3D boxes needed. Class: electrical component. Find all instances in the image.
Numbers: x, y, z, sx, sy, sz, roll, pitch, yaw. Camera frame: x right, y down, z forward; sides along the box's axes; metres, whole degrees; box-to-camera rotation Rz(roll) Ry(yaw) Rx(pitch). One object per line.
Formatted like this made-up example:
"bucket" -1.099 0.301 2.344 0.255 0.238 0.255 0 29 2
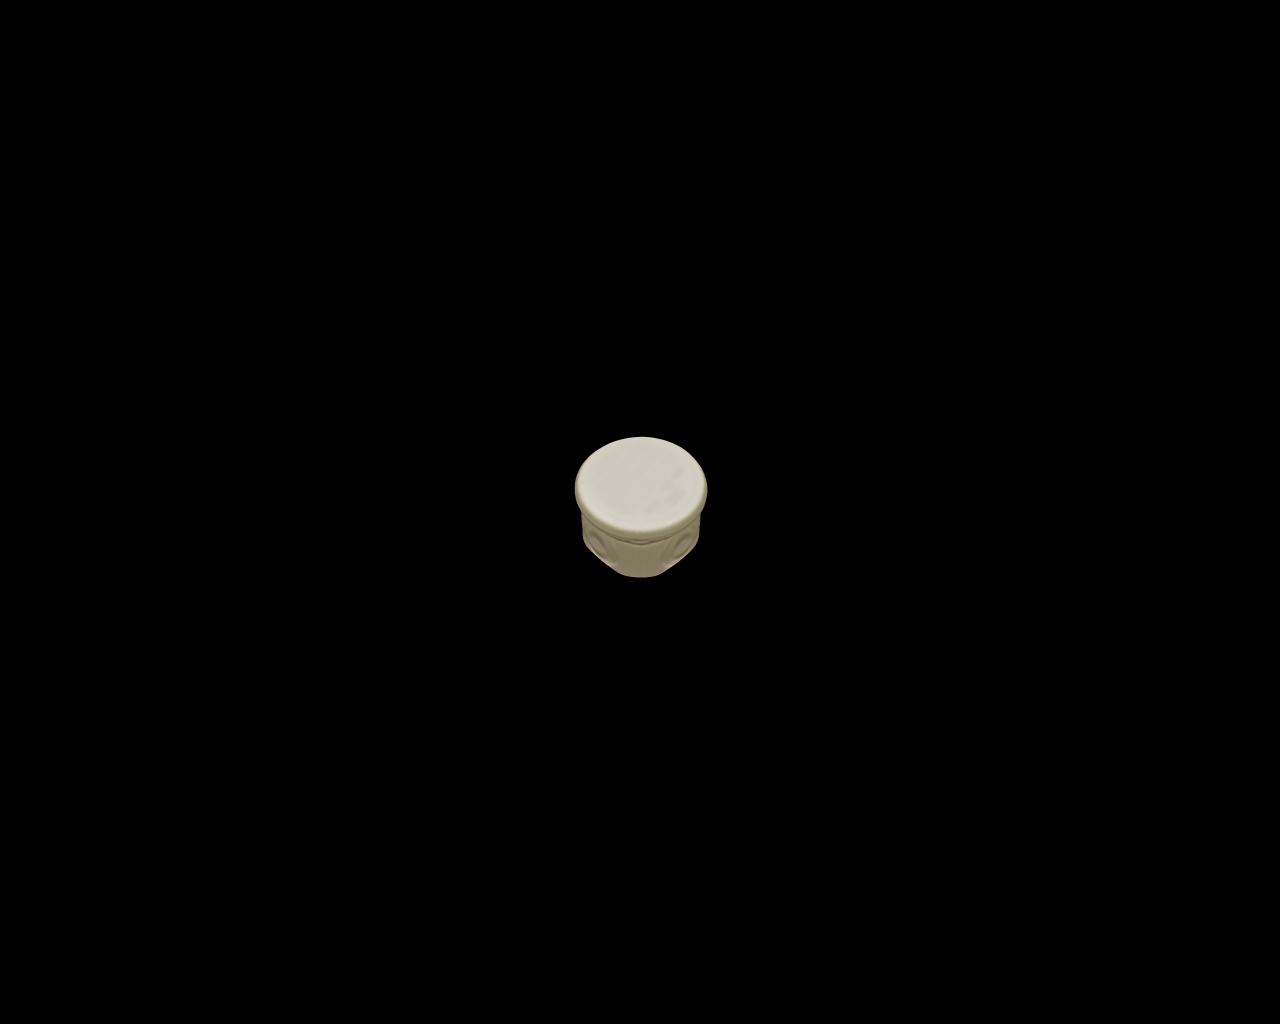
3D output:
"electrical component" 0.001 -0.003 0.650 0.080 0.080 0.050 0 -40 0
